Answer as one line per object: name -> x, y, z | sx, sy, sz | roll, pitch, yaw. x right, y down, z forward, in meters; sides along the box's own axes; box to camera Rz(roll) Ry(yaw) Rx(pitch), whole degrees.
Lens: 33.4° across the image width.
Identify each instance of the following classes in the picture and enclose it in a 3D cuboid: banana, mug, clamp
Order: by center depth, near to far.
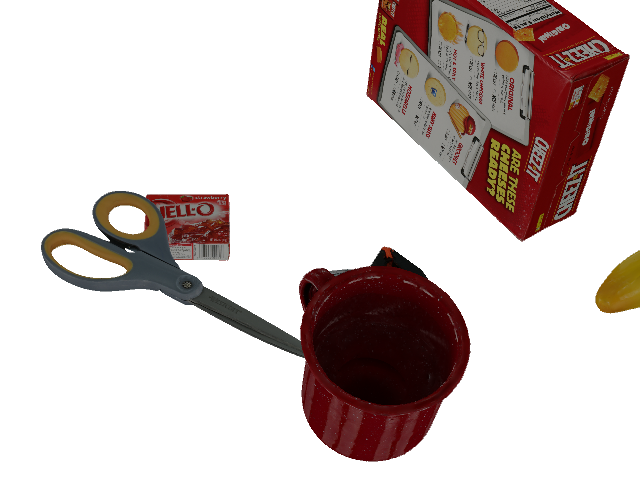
mug -> 0.024, 0.067, 0.616 | 0.093, 0.117, 0.081 | -31, -26, -24
banana -> 0.283, 0.017, 0.739 | 0.198, 0.037, 0.069 | -3, 34, 0
clamp -> 0.099, 0.077, 1.184 | 0.120, 0.171, 0.039 | 5, -43, -5

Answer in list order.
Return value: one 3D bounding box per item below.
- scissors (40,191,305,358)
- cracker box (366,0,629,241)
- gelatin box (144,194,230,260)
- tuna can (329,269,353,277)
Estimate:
scissors -> -0.092, 0.017, 0.740 | 0.202, 0.096, 0.016 | 14, -40, 7
cracker box -> 0.131, -0.131, 0.857 | 0.072, 0.164, 0.214 | -25, 54, -26
gelatin box -> -0.140, -0.015, 1.119 | 0.089, 0.073, 0.030 | 0, -44, -6
tuna can -> 0.030, 0.052, 0.885 | 0.086, 0.034, 0.086 | 0, 16, 0
